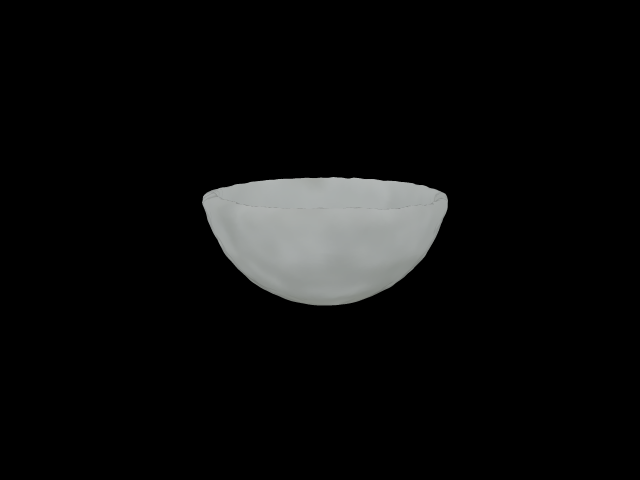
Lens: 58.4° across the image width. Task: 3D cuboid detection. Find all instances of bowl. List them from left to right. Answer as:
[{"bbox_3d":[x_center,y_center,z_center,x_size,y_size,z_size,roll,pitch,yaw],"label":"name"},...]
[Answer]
[{"bbox_3d":[0.004,0.001,0.400,0.167,0.075,0.167,0,13,0],"label":"bowl"}]
